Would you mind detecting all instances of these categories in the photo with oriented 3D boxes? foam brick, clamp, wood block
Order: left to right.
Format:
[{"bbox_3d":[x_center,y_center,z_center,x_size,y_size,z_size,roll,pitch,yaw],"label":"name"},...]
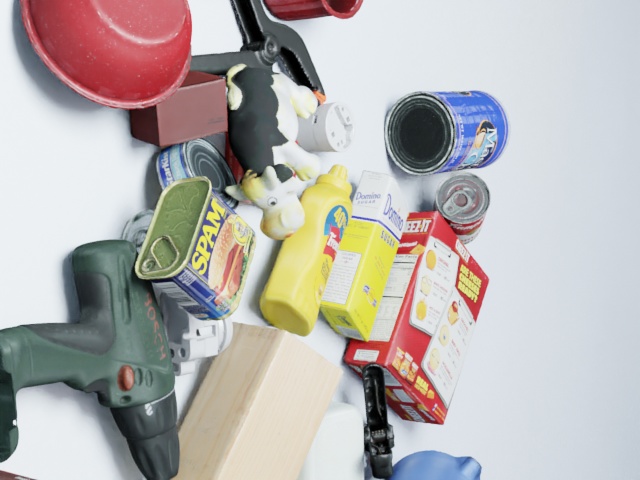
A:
[{"bbox_3d":[-0.130,-0.121,0.979,0.078,0.051,0.053,-18,116,-37],"label":"foam brick"},{"bbox_3d":[-0.073,0.192,1.011,0.090,0.090,0.206,39,68,-36],"label":"wood block"},{"bbox_3d":[-0.063,-0.205,1.095,0.209,0.036,0.164,28,69,-45],"label":"clamp"},{"bbox_3d":[0.067,0.216,1.230,0.171,0.039,0.120,86,5,-67],"label":"clamp"}]

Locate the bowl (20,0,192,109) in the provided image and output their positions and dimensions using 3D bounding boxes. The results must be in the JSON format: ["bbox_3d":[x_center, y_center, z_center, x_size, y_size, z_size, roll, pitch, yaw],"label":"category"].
[{"bbox_3d":[-0.166,-0.195,0.899,0.161,0.055,0.162,16,63,-33],"label":"bowl"}]

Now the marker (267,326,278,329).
[{"bbox_3d":[-0.062,0.151,1.120,0.020,0.020,0.121,19,76,-51],"label":"marker"}]

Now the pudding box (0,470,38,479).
[{"bbox_3d":[-0.242,0.236,0.828,0.039,0.090,0.113,-22,109,-48],"label":"pudding box"}]

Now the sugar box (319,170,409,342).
[{"bbox_3d":[0.053,0.018,1.231,0.176,0.048,0.093,-69,155,-20],"label":"sugar box"}]

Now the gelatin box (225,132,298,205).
[{"bbox_3d":[-0.061,-0.072,1.107,0.089,0.030,0.073,6,86,-53],"label":"gelatin box"}]

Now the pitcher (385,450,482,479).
[{"bbox_3d":[0.103,0.342,1.196,0.242,0.145,0.149,-22,109,-73],"label":"pitcher"}]

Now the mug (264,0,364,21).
[{"bbox_3d":[-0.013,-0.286,1.122,0.093,0.082,0.117,-39,121,-45],"label":"mug"}]

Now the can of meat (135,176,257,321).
[{"bbox_3d":[-0.105,0.010,0.935,0.083,0.058,0.102,47,48,-44],"label":"can of meat"}]

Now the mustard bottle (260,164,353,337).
[{"bbox_3d":[-0.007,0.002,1.150,0.096,0.058,0.191,70,35,-59],"label":"mustard bottle"}]

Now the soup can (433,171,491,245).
[{"bbox_3d":[0.178,-0.038,1.356,0.102,0.068,0.068,81,22,-73],"label":"soup can"}]

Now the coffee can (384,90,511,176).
[{"bbox_3d":[0.161,-0.136,1.337,0.140,0.103,0.103,-11,100,-52],"label":"coffee can"}]

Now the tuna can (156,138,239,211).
[{"bbox_3d":[-0.114,-0.056,1.005,0.086,0.034,0.086,46,28,-33],"label":"tuna can"}]

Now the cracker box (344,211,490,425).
[{"bbox_3d":[0.122,0.096,1.318,0.164,0.072,0.213,47,54,-43],"label":"cracker box"}]
